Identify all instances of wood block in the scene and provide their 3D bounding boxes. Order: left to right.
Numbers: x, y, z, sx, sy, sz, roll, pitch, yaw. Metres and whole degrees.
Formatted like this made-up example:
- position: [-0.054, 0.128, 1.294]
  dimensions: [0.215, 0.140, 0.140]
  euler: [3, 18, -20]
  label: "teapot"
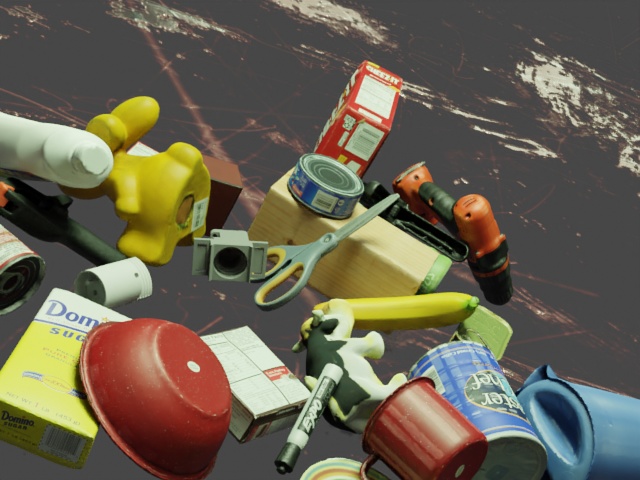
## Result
- position: [0.025, 0.011, 1.271]
  dimensions: [0.206, 0.091, 0.090]
  euler: [32, 27, 6]
  label: "wood block"

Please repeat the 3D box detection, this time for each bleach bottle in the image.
- position: [-0.279, -0.088, 1.047]
  dimensions: [0.102, 0.068, 0.251]
  euler: [17, -3, -36]
  label: "bleach bottle"

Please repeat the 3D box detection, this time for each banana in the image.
- position: [0.092, 0.077, 1.187]
  dimensions: [0.069, 0.198, 0.037]
  euler: [41, 48, -53]
  label: "banana"

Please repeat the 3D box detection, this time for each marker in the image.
- position: [-0.011, 0.167, 0.993]
  dimensions: [0.020, 0.020, 0.121]
  euler: [30, 54, 2]
  label: "marker"

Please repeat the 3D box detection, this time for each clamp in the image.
- position: [-0.273, -0.027, 1.062]
  dimensions: [0.120, 0.039, 0.171]
  euler: [37, -1, 35]
  label: "clamp"
- position: [0.091, -0.043, 1.400]
  dimensions: [0.164, 0.036, 0.210]
  euler: [35, 0, -26]
  label: "clamp"

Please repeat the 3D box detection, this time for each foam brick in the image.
- position: [-0.131, -0.051, 1.245]
  dimensions: [0.051, 0.078, 0.053]
  euler: [16, 31, -25]
  label: "foam brick"

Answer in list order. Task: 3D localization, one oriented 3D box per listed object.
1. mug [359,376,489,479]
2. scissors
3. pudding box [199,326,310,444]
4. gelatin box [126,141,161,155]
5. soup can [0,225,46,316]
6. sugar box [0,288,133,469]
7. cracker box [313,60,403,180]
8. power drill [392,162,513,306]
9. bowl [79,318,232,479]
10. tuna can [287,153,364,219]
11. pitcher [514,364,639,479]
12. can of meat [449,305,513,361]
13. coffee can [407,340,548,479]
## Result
- position: [0.089, 0.192, 0.970]
  dimensions: [0.117, 0.093, 0.082]
  euler: [-37, 55, -17]
  label: "mug"
- position: [-0.008, 0.001, 1.204]
  dimensions: [0.096, 0.201, 0.016]
  euler: [28, -25, 44]
  label: "scissors"
- position: [-0.073, 0.136, 1.019]
  dimensions: [0.114, 0.039, 0.089]
  euler: [42, 30, 28]
  label: "pudding box"
- position: [-0.204, -0.076, 1.271]
  dimensions: [0.073, 0.030, 0.089]
  euler: [27, 26, -1]
  label: "gelatin box"
- position: [-0.310, 0.012, 0.974]
  dimensions: [0.102, 0.069, 0.068]
  euler: [39, 28, 19]
  label: "soup can"
- position: [-0.217, 0.113, 0.912]
  dimensions: [0.093, 0.048, 0.176]
  euler: [25, 28, -8]
  label: "sugar box"
- position: [0.038, -0.137, 1.460]
  dimensions: [0.072, 0.164, 0.213]
  euler: [28, 27, -5]
  label: "cracker box"
- position: [0.183, -0.012, 1.437]
  dimensions: [0.057, 0.184, 0.188]
  euler: [-34, 40, -14]
  label: "power drill"
- position: [-0.126, 0.123, 0.909]
  dimensions: [0.162, 0.055, 0.162]
  euler: [44, 22, -23]
  label: "bowl"
- position: [0.007, -0.064, 1.244]
  dimensions: [0.086, 0.034, 0.086]
  euler: [22, 29, -13]
  label: "tuna can"
- position: [0.316, 0.236, 1.138]
  dimensions: [0.242, 0.149, 0.145]
  euler: [14, 14, -34]
  label: "pitcher"
- position: [0.165, 0.133, 1.200]
  dimensions: [0.057, 0.084, 0.102]
  euler: [33, 27, 7]
  label: "can of meat"
- position: [0.155, 0.185, 1.079]
  dimensions: [0.102, 0.103, 0.140]
  euler: [15, 29, -25]
  label: "coffee can"
